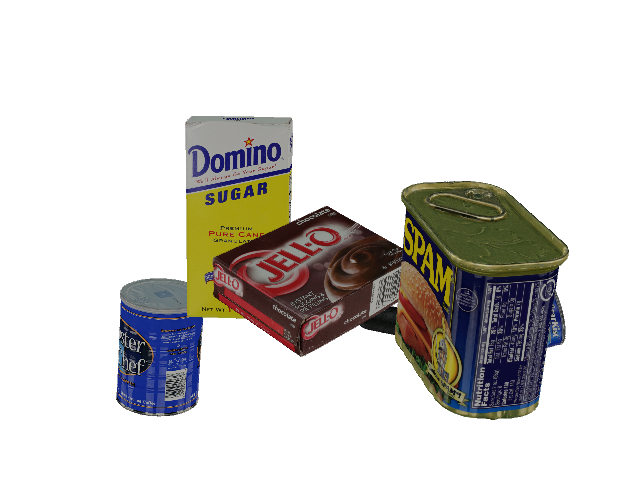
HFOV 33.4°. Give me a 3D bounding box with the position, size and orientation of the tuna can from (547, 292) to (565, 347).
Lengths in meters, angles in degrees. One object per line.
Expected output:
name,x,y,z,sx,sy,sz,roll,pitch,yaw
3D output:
tuna can,0.244,0.081,1.205,0.033,0.086,0.086,-14,1,-5

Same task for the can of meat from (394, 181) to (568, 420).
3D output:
can of meat,0.074,0.028,0.526,0.057,0.084,0.102,-4,25,-14

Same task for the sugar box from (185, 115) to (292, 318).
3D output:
sugar box,-0.072,-0.020,0.944,0.093,0.176,0.048,1,14,2

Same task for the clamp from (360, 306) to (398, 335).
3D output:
clamp,0.130,0.078,0.993,0.172,0.039,0.120,21,32,23

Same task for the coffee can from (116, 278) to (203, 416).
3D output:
coffee can,-0.196,0.129,1.306,0.103,0.140,0.103,5,18,-2

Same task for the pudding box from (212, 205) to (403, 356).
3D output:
pudding box,-0.004,0.025,0.733,0.113,0.039,0.090,-24,43,-40
